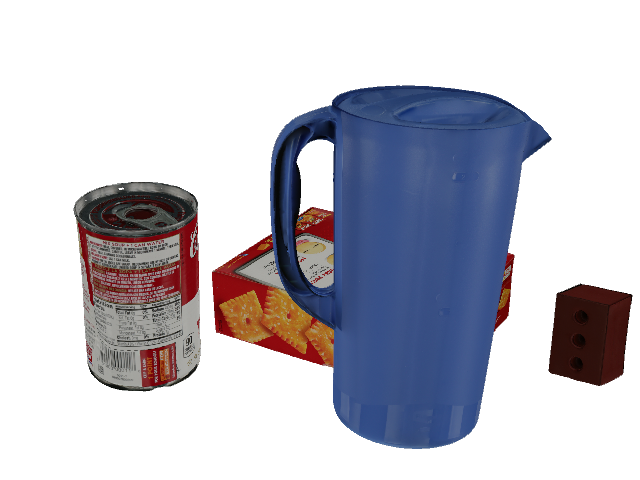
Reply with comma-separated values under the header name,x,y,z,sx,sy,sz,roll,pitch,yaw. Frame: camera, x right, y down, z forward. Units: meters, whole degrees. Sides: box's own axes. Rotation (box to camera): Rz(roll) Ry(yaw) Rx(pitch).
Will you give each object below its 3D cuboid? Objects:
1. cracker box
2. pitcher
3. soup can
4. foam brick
name,x,y,z,sx,sy,sz,roll,pitch,yaw
cracker box,0.038,0.048,0.934,0.214,0.072,0.163,14,29,29
pitcher,0.057,0.017,0.747,0.149,0.243,0.144,17,24,34
soup can,-0.102,0.026,0.608,0.068,0.102,0.068,1,25,-1
foam brick,0.243,0.084,0.961,0.053,0.078,0.051,12,17,37
